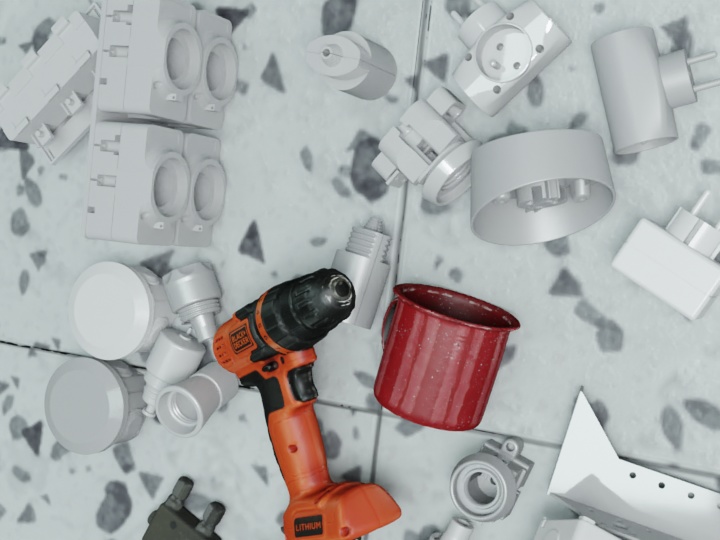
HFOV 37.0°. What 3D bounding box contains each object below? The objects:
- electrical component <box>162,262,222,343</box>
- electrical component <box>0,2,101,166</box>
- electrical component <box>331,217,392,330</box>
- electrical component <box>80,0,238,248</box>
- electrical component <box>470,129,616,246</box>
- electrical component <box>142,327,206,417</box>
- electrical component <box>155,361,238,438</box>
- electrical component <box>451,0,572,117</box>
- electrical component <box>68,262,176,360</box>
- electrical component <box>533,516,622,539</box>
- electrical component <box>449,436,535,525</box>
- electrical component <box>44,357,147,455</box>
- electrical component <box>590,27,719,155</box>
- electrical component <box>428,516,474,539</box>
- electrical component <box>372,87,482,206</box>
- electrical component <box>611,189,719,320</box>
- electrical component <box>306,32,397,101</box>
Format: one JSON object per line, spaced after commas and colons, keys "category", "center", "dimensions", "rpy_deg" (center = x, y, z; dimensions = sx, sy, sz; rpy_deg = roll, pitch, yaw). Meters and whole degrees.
{"category": "electrical component", "center": [-0.132, 0.027, 0.869], "dimensions": [0.043, 0.043, 0.062], "rpy_deg": [-23, 82, 22]}
{"category": "electrical component", "center": [-0.251, -0.159, 0.911], "dimensions": [0.121, 0.063, 0.078], "rpy_deg": [-41, 75, 18]}
{"category": "electrical component", "center": [0.000, 0.000, 0.811], "dimensions": [0.043, 0.043, 0.081], "rpy_deg": [17, 89, 23]}
{"category": "electrical component", "center": [-0.154, -0.113, 0.846], "dimensions": [0.060, 0.105, 0.186], "rpy_deg": [7, 93, 23]}
{"category": "electrical component", "center": [0.122, -0.057, 0.732], "dimensions": [0.099, 0.099, 0.064], "rpy_deg": [-9, 80, 23]}
{"category": "electrical component", "center": [-0.157, 0.084, 0.881], "dimensions": [0.040, 0.040, 0.078], "rpy_deg": [31, 101, 21]}
{"category": "electrical component", "center": [-0.126, 0.100, 0.854], "dimensions": [0.044, 0.065, 0.044], "rpy_deg": [9, 112, 24]}
{"category": "electrical component", "center": [0.097, -0.164, 0.770], "dimensions": [0.077, 0.044, 0.079], "rpy_deg": [-43, 74, 17]}
{"category": "electrical component", "center": [-0.197, 0.033, 0.893], "dimensions": [0.080, 0.051, 0.080], "rpy_deg": [0, 90, 24]}
{"category": "electrical component", "center": [0.161, 0.211, 0.708], "dimensions": [0.096, 0.062, 0.061], "rpy_deg": [30, 70, -9]}
{"category": "electrical component", "center": [0.092, 0.152, 0.764], "dimensions": [0.048, 0.055, 0.066], "rpy_deg": [27, 100, 21]}
{"category": "electrical component", "center": [-0.220, 0.112, 0.903], "dimensions": [0.080, 0.051, 0.080], "rpy_deg": [0, 90, 24]}
{"category": "electrical component", "center": [0.203, -0.125, 0.724], "dimensions": [0.079, 0.043, 0.077], "rpy_deg": [-14, 84, 23]}
{"category": "electrical component", "center": [0.062, 0.211, 0.784], "dimensions": [0.043, 0.043, 0.062], "rpy_deg": [28, 99, 21]}
{"category": "electrical component", "center": [0.055, -0.084, 0.781], "dimensions": [0.078, 0.058, 0.057], "rpy_deg": [-48, 70, 16]}
{"category": "electrical component", "center": [0.218, -0.016, 0.715], "dimensions": [0.066, 0.047, 0.076], "rpy_deg": [36, 103, 20]}
{"category": "electrical component", "center": [-0.008, -0.153, 0.795], "dimensions": [0.043, 0.081, 0.043], "rpy_deg": [0, 90, 24]}
